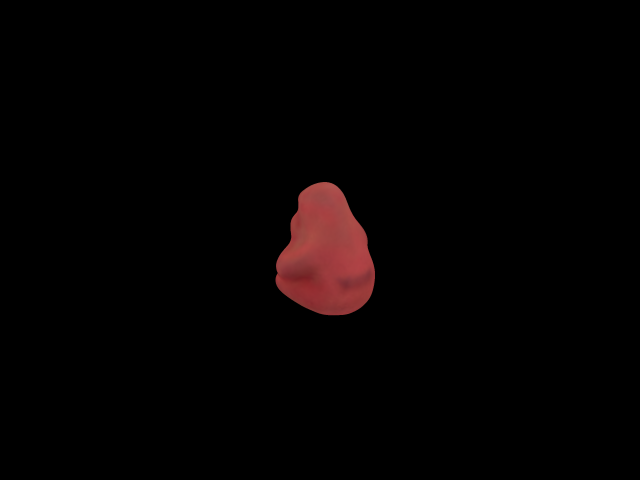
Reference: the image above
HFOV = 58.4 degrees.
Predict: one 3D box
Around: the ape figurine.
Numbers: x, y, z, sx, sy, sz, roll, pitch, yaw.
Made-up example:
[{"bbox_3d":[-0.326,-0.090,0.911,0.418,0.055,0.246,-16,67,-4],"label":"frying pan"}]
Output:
[{"bbox_3d":[0.004,0.001,0.400,0.078,0.092,0.076,-18,35,-26],"label":"ape figurine"}]
